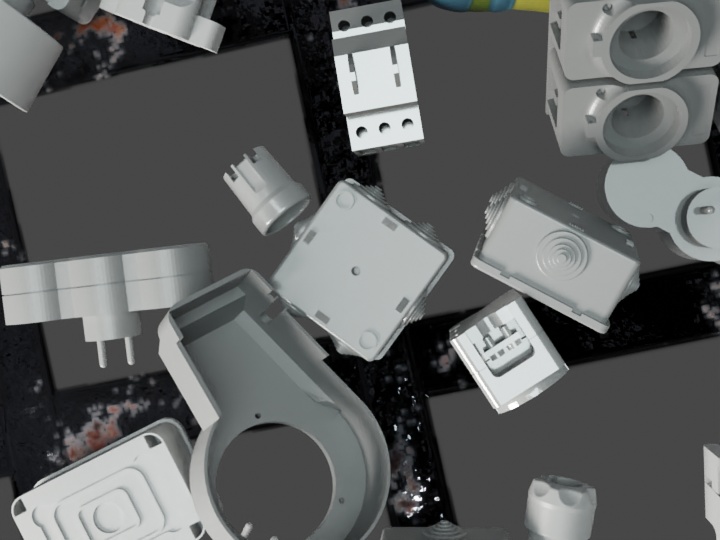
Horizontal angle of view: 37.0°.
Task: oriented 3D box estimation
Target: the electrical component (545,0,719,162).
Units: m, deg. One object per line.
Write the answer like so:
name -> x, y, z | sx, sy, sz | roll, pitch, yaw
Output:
electrical component -> 0.208, -0.129, 0.628 | 0.186, 0.060, 0.105 | -6, 133, 1

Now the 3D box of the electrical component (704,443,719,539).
electrical component -> 0.244, 0.141, 0.652 | 0.050, 0.089, 0.055 | -2, 92, 5

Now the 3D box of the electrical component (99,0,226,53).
electrical component -> -0.120, -0.180, 0.688 | 0.078, 0.058, 0.057 | 21, 96, 4

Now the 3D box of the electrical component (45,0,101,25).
electrical component -> -0.178, -0.210, 0.692 | 0.050, 0.056, 0.089 | 35, 94, 3

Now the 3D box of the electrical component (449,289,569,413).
electrical component -> 0.091, 0.050, 0.662 | 0.050, 0.089, 0.055 | -33, 89, 5

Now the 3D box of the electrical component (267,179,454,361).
electrical component -> 0.000, 0.000, 0.687 | 0.100, 0.048, 0.099 | 36, 95, 4

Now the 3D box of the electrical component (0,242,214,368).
electrical component -> -0.162, 0.026, 0.700 | 0.138, 0.052, 0.073 | -7, 92, 5

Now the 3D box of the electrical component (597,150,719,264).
electrical component -> 0.214, -0.031, 0.657 | 0.138, 0.074, 0.052 | 28, 94, 3

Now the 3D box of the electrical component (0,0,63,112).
electrical component -> -0.238, -0.155, 0.675 | 0.108, 0.108, 0.060 | 35, 88, 3

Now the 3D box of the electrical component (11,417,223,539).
electrical component -> -0.156, 0.154, 0.701 | 0.113, 0.057, 0.078 | -27, 90, 5

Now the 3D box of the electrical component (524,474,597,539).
electrical component -> 0.126, 0.165, 0.686 | 0.043, 0.043, 0.062 | 9, 94, 4

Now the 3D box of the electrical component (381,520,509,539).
electrical component -> 0.055, 0.212, 0.690 | 0.100, 0.048, 0.099 | -1, 92, 5

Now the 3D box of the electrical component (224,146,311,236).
electrical component -> -0.061, -0.052, 0.697 | 0.040, 0.040, 0.046 | -40, 82, 5

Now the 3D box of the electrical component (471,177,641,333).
electrical component -> 0.120, -0.013, 0.654 | 0.100, 0.099, 0.048 | 28, 107, 3

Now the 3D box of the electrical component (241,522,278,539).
electrical component -> -0.080, 0.202, 0.702 | 0.083, 0.047, 0.075 | 27, 94, 3
